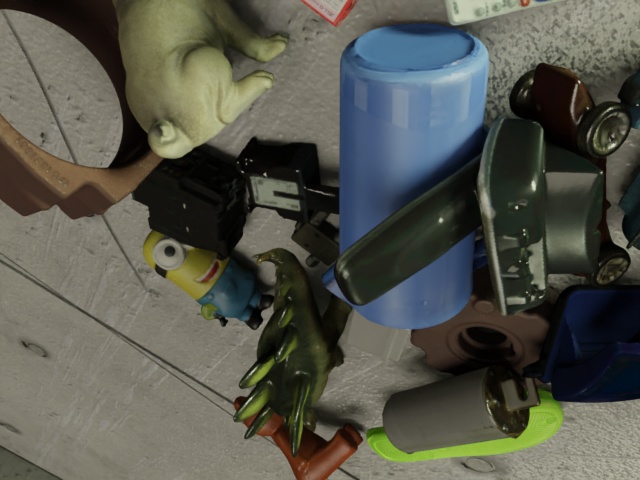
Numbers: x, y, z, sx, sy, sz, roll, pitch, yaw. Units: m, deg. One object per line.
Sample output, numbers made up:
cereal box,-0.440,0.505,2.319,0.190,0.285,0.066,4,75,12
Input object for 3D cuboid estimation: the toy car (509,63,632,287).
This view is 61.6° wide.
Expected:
toy car,0.203,-0.049,0.426,0.053,0.089,0.201,-26,128,-2

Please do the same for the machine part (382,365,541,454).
machine part,0.155,0.204,0.635,0.079,0.079,0.243,40,139,-15

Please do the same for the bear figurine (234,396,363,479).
bear figurine,-0.040,0.308,0.903,0.196,0.132,0.120,47,179,19

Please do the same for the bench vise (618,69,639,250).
bench vise,0.306,-0.025,0.344,0.241,0.129,0.223,50,155,28

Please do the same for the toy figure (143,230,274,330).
toy figure,-0.148,0.047,0.700,0.180,0.082,0.089,41,134,-19

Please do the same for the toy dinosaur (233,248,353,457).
toy dinosaur,-0.028,0.134,0.642,0.105,0.198,0.470,9,137,13

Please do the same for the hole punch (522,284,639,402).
hole punch,0.282,0.112,0.505,0.142,0.092,0.115,-1,117,-13

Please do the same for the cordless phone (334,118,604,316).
cordless phone,0.106,0.013,0.396,0.089,0.184,0.146,51,170,46

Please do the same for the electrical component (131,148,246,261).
electrical component,-0.153,-0.050,0.612,0.134,0.058,0.114,23,141,12

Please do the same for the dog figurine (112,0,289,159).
dog figurine,-0.132,-0.177,0.408,0.121,0.172,0.190,-21,128,26

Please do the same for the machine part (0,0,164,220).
machine part,-0.225,-0.134,0.465,0.087,0.201,0.201,-12,126,37

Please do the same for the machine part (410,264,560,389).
machine part,0.190,0.104,0.611,0.180,0.056,0.179,14,138,12

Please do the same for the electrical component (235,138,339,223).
electrical component,-0.023,-0.060,0.556,0.119,0.048,0.074,7,135,19

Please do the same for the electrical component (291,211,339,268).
electrical component,-0.001,-0.002,0.622,0.063,0.021,0.094,36,138,-10
